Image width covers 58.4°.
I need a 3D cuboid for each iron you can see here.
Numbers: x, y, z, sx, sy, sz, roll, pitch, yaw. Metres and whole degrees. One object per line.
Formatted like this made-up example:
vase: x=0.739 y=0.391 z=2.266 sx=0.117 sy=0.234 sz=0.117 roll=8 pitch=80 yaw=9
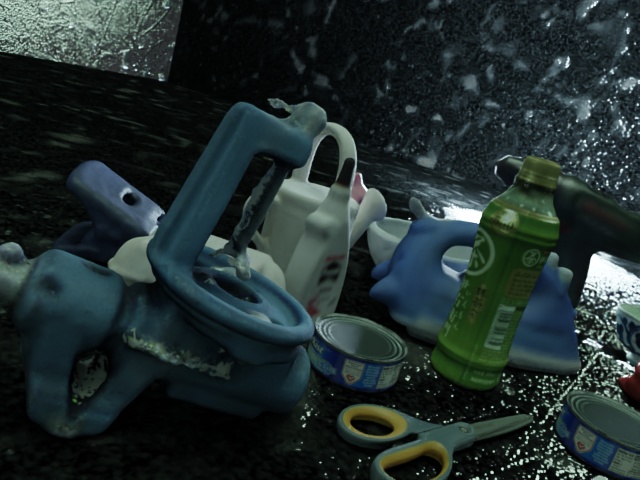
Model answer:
iron: x=0.191 y=0.050 z=0.645 sx=0.258 sy=0.141 sz=0.118 roll=17 pitch=15 yaw=1

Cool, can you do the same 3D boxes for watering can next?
watering can: x=-0.003 y=-0.036 z=0.650 sx=0.100 sy=0.194 sz=0.173 roll=25 pitch=18 yaw=30

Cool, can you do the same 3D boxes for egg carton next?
egg carton: x=-0.106 y=0.039 z=0.515 sx=0.150 sy=0.069 sz=0.107 roll=18 pitch=15 yaw=7

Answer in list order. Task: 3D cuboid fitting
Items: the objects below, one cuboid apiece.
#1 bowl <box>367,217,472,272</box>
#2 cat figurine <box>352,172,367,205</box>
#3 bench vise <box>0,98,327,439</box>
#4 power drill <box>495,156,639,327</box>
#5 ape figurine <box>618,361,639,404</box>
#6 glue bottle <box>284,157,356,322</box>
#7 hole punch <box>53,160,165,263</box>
bowl: x=0.136 y=0.029 z=0.792 sx=0.167 sy=0.075 sz=0.167 roll=15 pitch=15 yaw=-4
cat figurine: x=0.026 y=-0.053 z=0.886 sx=0.128 sy=0.118 sz=0.067 roll=2 pitch=21 yaw=-42
bench vise: x=-0.079 y=0.015 z=0.342 sx=0.208 sy=0.220 sz=0.121 roll=1 pitch=21 yaw=-43
power drill: x=0.324 y=0.012 z=0.790 sx=0.229 sy=0.208 sz=0.076 roll=18 pitch=15 yaw=8
ape figurine: x=0.370 y=0.136 z=0.622 sx=0.078 sy=0.092 sz=0.076 roll=6 pitch=18 yaw=-34
glue bottle: x=0.005 y=0.002 z=0.563 sx=0.037 sy=0.173 sz=0.078 roll=24 pitch=17 yaw=27
hole punch: x=-0.212 y=-0.028 z=0.603 sx=0.101 sy=0.091 sz=0.108 roll=13 pitch=15 yaw=-11
